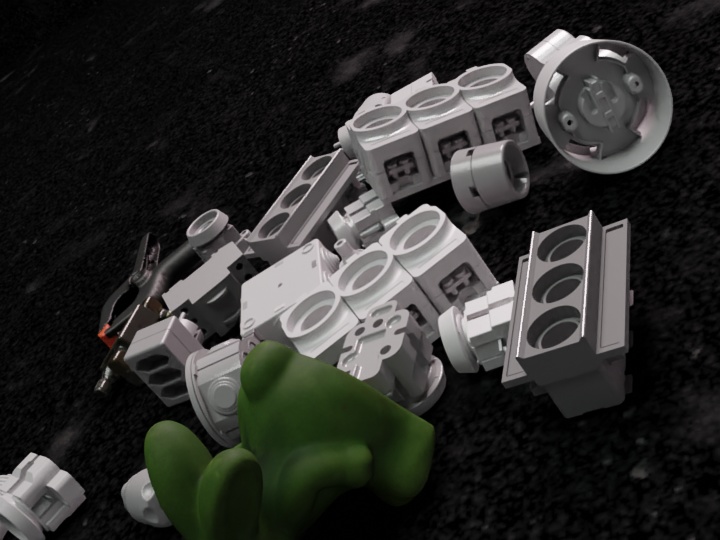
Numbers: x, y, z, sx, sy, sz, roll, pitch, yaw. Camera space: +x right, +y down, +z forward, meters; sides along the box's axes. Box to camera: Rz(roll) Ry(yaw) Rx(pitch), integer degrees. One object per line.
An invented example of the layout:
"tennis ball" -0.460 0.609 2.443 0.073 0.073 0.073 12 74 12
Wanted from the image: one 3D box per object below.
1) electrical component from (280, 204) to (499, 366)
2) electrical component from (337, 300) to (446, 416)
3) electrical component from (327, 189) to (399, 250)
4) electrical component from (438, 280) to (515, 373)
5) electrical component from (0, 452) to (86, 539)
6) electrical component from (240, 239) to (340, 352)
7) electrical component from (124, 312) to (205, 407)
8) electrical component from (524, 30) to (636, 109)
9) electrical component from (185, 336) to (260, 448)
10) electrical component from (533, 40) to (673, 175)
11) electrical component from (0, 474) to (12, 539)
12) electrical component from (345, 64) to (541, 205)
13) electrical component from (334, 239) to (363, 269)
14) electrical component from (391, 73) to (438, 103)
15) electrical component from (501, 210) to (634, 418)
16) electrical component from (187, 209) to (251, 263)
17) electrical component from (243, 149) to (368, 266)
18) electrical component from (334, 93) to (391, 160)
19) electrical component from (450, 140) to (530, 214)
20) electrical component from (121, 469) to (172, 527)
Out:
"electrical component" 0.019 0.022 0.830 0.150 0.061 0.089 -38 27 -2
"electrical component" 0.024 0.069 0.755 0.058 0.057 0.078 -21 31 29
"electrical component" 0.005 -0.040 0.965 0.055 0.048 0.066 -29 27 -2
"electrical component" 0.087 0.042 0.736 0.055 0.048 0.066 -21 30 15
"electrical component" -0.277 0.196 0.915 0.078 0.058 0.057 0 42 50
"electrical component" -0.056 0.029 0.923 0.100 0.048 0.099 -31 28 13
"electrical component" -0.164 0.070 0.968 0.047 0.065 0.076 -22 30 27
"electrical component" 0.180 -0.162 0.939 0.074 0.052 0.138 -38 27 -2
"electrical component" -0.097 0.093 0.838 0.051 0.080 0.080 -25 29 14
"electrical component" 0.186 -0.129 0.836 0.099 0.099 0.064 -35 20 4
"electrical component" -0.331 0.217 0.960 0.043 0.043 0.081 -19 32 32
"electrical component" 0.071 -0.127 0.961 0.150 0.061 0.089 -22 27 -4
"electrical component" 0.000 0.000 0.888 0.035 0.061 0.035 -29 28 17
"electrical component" 0.059 -0.146 1.060 0.056 0.050 0.089 -27 28 18
"electrical component" 0.137 0.028 0.677 0.079 0.063 0.121 -21 31 29
"electrical component" -0.147 -0.029 1.115 0.066 0.055 0.048 -46 28 -17
"electrical component" -0.045 -0.049 1.016 0.079 0.063 0.121 -7 39 45
"electrical component" 0.004 -0.140 1.124 0.079 0.043 0.077 -24 30 25
"electrical component" 0.109 -0.078 0.891 0.047 0.055 0.055 -13 35 33
"electrical component" -0.161 0.173 0.827 0.062 0.043 0.043 -5 41 49
